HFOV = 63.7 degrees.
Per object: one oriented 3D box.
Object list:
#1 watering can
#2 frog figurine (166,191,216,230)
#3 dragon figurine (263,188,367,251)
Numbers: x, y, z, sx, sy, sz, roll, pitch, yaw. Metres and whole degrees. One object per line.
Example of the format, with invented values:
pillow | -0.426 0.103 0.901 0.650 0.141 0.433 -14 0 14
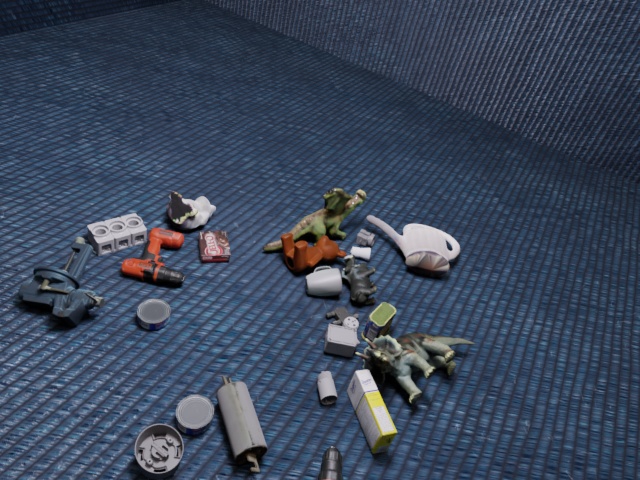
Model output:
watering can | 0.329 0.017 1.811 0.347 0.101 0.230 12 39 -4
frog figurine | -0.430 -0.093 1.725 0.138 0.122 0.159 17 2 16
dragon figurine | 0.005 -0.087 1.734 0.414 0.237 0.124 -20 55 -38
